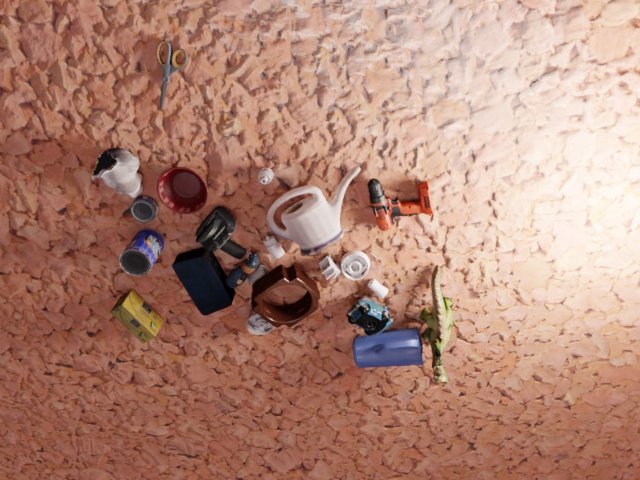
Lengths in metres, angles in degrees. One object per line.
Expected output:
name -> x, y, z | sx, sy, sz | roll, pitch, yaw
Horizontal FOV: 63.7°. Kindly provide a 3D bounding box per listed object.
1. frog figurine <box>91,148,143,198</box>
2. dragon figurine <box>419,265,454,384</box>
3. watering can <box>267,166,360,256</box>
frog figurine -> -0.610, -0.210, 1.602 | 0.136, 0.125, 0.157 | -41, 145, 12
dragon figurine -> 0.399, 0.312, 1.726 | 0.122, 0.248, 0.402 | -5, 119, 11
watering can -> 0.005, -0.081, 1.617 | 0.346, 0.106, 0.221 | -24, 115, 14
